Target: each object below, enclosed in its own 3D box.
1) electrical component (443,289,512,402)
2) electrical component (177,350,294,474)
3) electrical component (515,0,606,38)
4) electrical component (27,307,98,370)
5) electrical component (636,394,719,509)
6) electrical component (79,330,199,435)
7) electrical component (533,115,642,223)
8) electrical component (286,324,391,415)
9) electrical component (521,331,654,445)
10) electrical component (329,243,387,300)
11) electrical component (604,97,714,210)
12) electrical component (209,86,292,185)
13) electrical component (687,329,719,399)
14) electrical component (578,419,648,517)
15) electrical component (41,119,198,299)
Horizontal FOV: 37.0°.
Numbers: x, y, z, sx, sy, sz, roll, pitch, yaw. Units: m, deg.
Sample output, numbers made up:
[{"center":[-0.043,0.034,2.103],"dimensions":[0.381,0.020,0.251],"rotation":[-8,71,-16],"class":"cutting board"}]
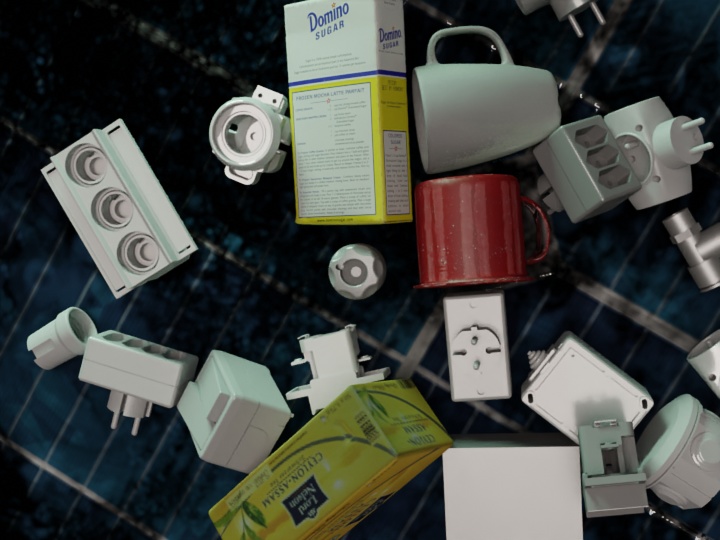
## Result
[{"center":[0.091,0.061,0.837],"dimensions":[0.047,0.076,0.083],"rotation":[-5,93,9],"class":"electrical component"},{"center":[-0.105,0.109,0.862],"dimensions":[0.061,0.096,0.061],"rotation":[23,103,-28],"class":"electrical component"},{"center":[0.159,-0.217,0.823],"dimensions":[0.077,0.043,0.079],"rotation":[-29,89,9],"class":"electrical component"},{"center":[-0.252,0.059,0.909],"dimensions":[0.046,0.040,0.040],"rotation":[-29,89,16],"class":"electrical component"},{"center":[0.246,0.139,0.818],"dimensions":[0.051,0.080,0.080],"rotation":[33,98,0],"class":"electrical component"},{"center":[-0.188,0.099,0.897],"dimensions":[0.083,0.047,0.075],"rotation":[16,96,7],"class":"electrical component"},{"center":[0.163,-0.069,0.826],"dimensions":[0.077,0.047,0.065],"rotation":[-42,72,53],"class":"electrical component"},{"center":[-0.020,0.079,0.872],"dimensions":[0.081,0.042,0.063],"rotation":[-13,90,8],"class":"electrical component"},{"center":[0.169,0.092,0.834],"dimensions":[0.096,0.061,0.061],"rotation":[38,99,4],"class":"electrical component"},{"center":[0.000,0.000,0.853],"dimensions":[0.043,0.062,0.043],"rotation":[1,94,9],"class":"electrical component"},{"center":[0.230,-0.092,0.808],"dimensions":[0.044,0.079,0.077],"rotation":[-20,91,-35],"class":"electrical component"},{"center":[-0.088,-0.108,0.862],"dimensions":[0.058,0.057,0.078],"rotation":[23,97,7],"class":"electrical component"},{"center":[0.306,0.074,0.821],"dimensions":[0.079,0.044,0.077],"rotation":[-40,87,9],"class":"electrical component"},{"center":[0.179,0.142,0.770],"dimensions":[0.042,0.081,0.063],"rotation":[-6,71,8],"class":"electrical component"},{"center":[-0.192,-0.050,0.879],"dimensions":[0.079,0.063,0.121],"rotation":[-31,89,9],"class":"electrical component"}]
